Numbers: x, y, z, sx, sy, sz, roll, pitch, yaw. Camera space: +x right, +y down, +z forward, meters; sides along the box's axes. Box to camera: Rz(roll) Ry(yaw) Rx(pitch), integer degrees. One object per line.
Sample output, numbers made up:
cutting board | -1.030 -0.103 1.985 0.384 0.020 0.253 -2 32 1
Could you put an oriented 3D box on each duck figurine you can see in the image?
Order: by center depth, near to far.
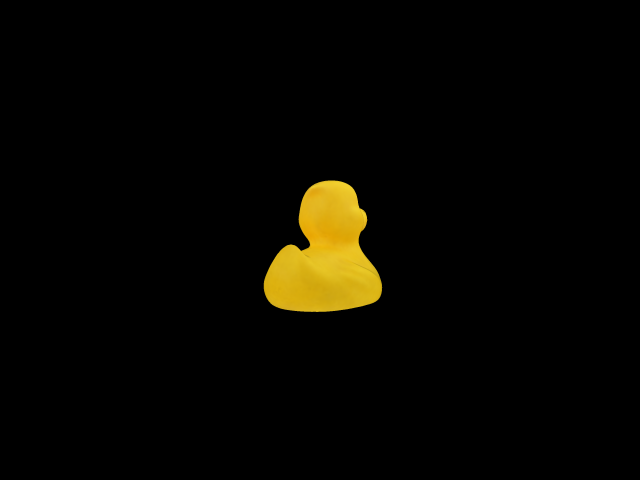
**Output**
duck figurine | 0.004 0.001 0.400 0.077 0.086 0.105 3 5 32
